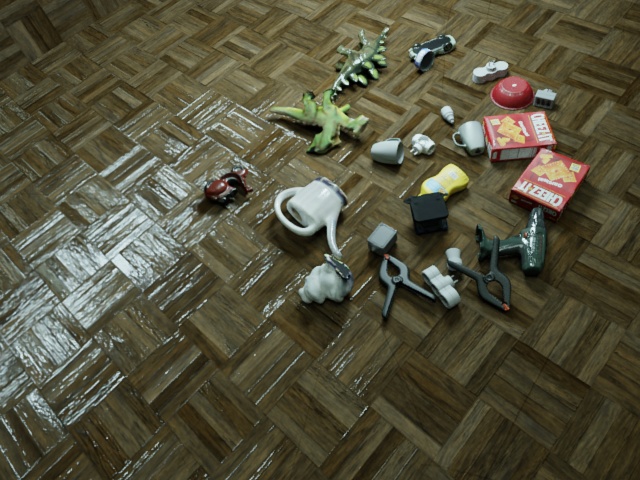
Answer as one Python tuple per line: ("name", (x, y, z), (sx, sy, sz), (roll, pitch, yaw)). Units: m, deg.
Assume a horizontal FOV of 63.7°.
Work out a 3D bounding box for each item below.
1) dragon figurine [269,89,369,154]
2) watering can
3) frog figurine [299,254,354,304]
("dragon figurine", (-0.009, -0.439, 1.969), (0.409, 0.120, 0.248), (-6, 62, 17))
("watering can", (0.005, -0.086, 1.700), (0.227, 0.101, 0.352), (-41, 57, -19))
("frog figurine", (0.020, 0.139, 1.559), (0.139, 0.122, 0.158), (44, 108, 24))
